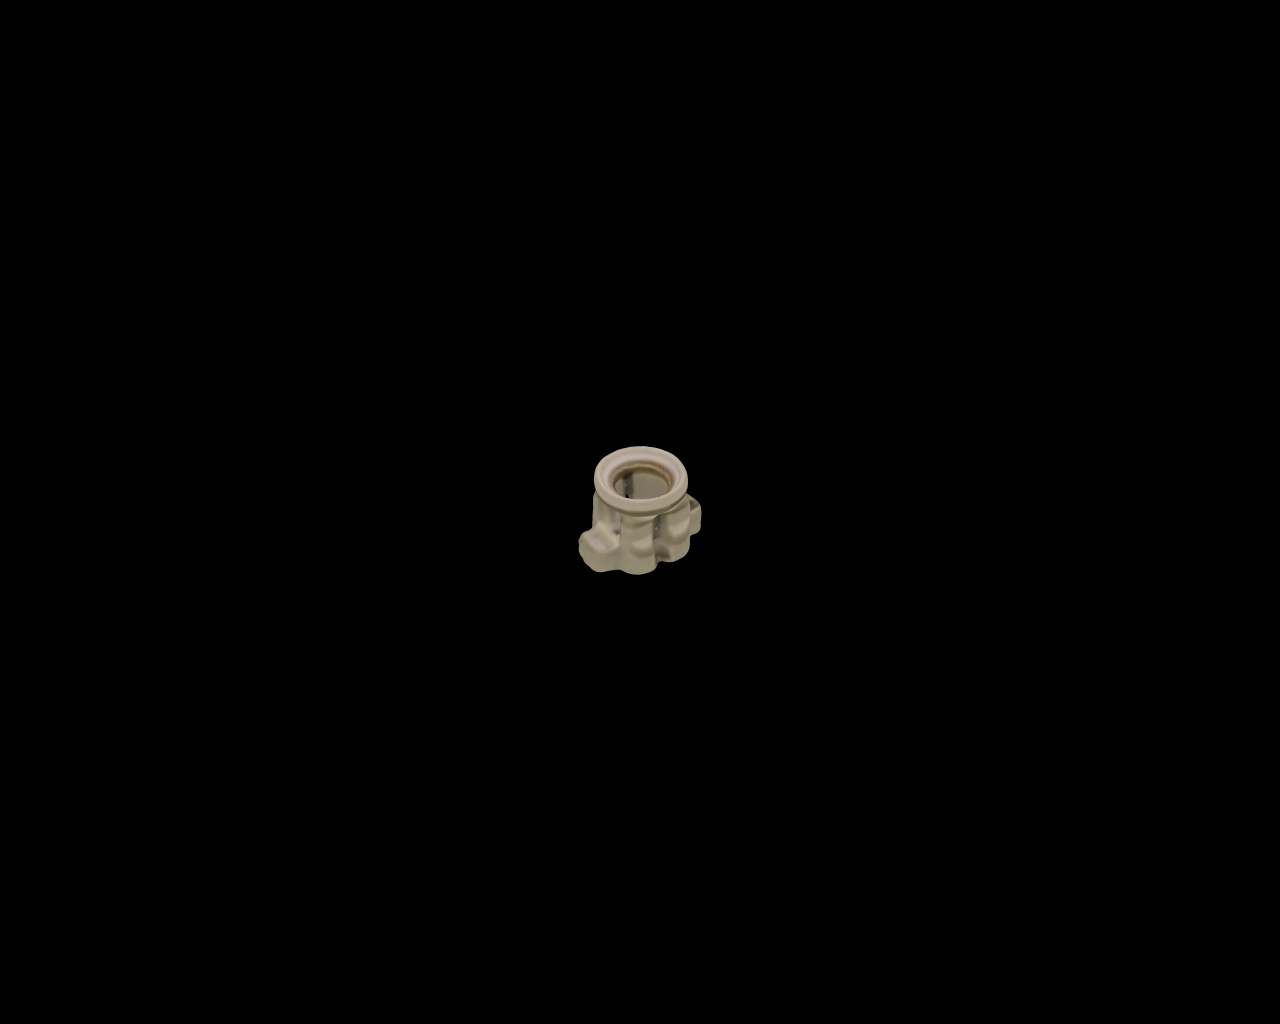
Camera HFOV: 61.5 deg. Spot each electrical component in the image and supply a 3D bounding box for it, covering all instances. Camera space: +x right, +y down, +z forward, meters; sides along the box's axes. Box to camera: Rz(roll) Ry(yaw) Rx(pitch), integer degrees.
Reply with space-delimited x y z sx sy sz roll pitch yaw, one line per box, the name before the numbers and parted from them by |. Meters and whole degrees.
electrical component | 0.001 -0.003 0.650 0.078 0.056 0.058 -22 45 -23
